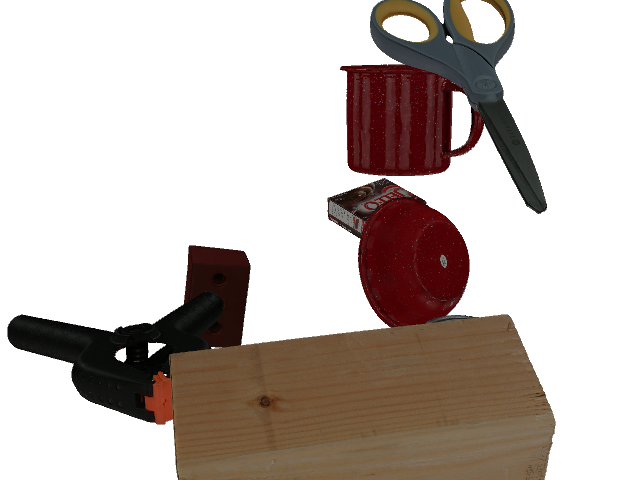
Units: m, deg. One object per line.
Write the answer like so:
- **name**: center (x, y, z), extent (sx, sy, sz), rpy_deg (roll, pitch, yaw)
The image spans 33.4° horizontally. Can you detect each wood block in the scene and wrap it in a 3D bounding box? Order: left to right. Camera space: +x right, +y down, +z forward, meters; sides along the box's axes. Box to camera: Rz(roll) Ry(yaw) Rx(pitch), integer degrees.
- **wood block**: center (0.020, 0.114, 0.627), extent (0.206, 0.090, 0.091), rpy_deg (-6, 39, -6)

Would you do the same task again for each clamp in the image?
- **clamp**: center (-0.120, 0.076, 0.750), extent (0.164, 0.036, 0.210), rpy_deg (-10, 15, -24)

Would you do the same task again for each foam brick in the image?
- **foam brick**: center (-0.094, 0.050, 0.949), extent (0.053, 0.078, 0.051), rpy_deg (4, 14, -11)

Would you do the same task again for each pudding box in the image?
- **pudding box**: center (0.080, -0.044, 1.517), extent (0.113, 0.039, 0.090), rpy_deg (-23, 37, -32)

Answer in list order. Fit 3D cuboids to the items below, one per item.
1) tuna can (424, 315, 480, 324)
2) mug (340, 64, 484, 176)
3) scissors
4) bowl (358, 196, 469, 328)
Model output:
- **tuna can**: center (0.126, 0.100, 0.922), extent (0.086, 0.034, 0.086), rpy_deg (3, 26, -2)
- **mug**: center (0.072, -0.094, 0.828), extent (0.117, 0.081, 0.093), rpy_deg (6, 12, 28)
- **scissors**: center (0.073, -0.088, 0.601), extent (0.096, 0.201, 0.016), rpy_deg (3, -45, 5)
- **bowl**: center (0.120, 0.026, 1.218), extent (0.161, 0.162, 0.055), rpy_deg (0, -7, -41)
